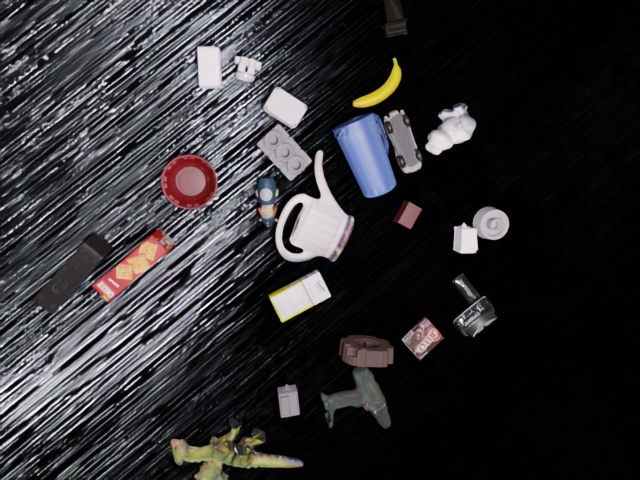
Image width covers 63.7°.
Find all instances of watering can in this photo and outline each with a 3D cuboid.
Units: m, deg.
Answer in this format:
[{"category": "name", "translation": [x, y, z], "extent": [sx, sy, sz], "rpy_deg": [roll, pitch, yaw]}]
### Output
[{"category": "watering can", "translation": [0.005, -0.079, 1.571], "extent": [0.223, 0.105, 0.345], "rpy_deg": [24, 98, -12]}]

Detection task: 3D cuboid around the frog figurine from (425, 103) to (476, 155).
[{"category": "frog figurine", "translation": [0.404, -0.324, 1.591], "extent": [0.121, 0.137, 0.161], "rpy_deg": [36, 71, -40]}]

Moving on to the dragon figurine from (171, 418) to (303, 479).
[{"category": "dragon figurine", "translation": [-0.284, 0.719, 1.652], "extent": [0.409, 0.124, 0.239], "rpy_deg": [29, 110, -10]}]
